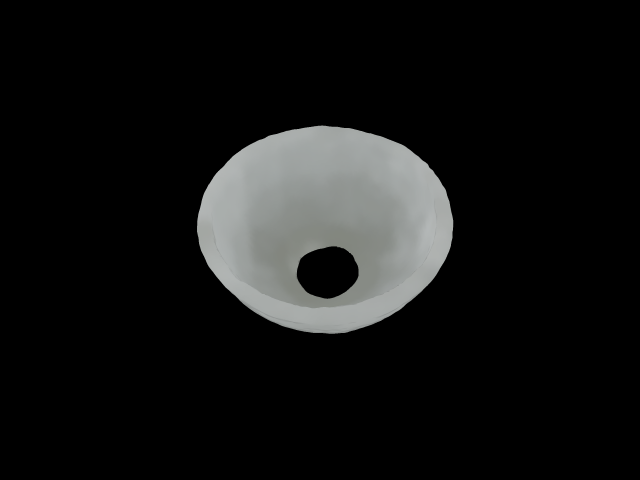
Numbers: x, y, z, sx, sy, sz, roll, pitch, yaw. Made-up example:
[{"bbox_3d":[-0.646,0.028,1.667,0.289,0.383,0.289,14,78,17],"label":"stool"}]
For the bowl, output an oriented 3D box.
[{"bbox_3d":[0.004,0.001,0.400,0.167,0.075,0.167,0,52,0],"label":"bowl"}]
